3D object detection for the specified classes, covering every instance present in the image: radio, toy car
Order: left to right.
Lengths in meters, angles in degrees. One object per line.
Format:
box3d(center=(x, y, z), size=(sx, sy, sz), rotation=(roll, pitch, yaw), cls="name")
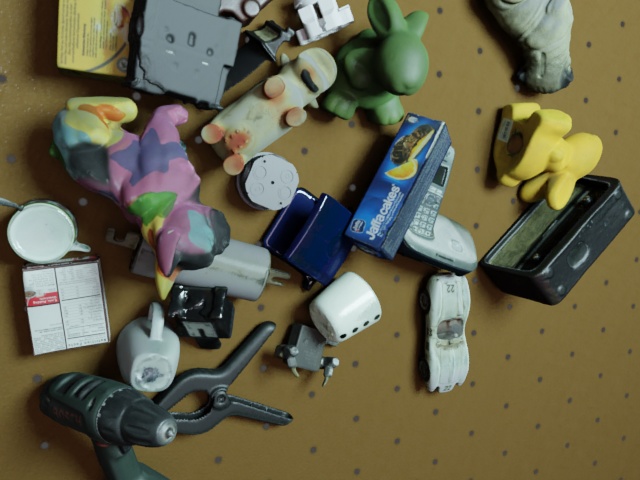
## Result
box3d(center=(0.203, 0.151, 0.870), size=(0.073, 0.056, 0.201), rotation=(-5, 100, -20), cls="toy car")
box3d(center=(0.387, -0.006, 0.875), size=(0.229, 0.131, 0.073), rotation=(-47, 113, -8), cls="radio")

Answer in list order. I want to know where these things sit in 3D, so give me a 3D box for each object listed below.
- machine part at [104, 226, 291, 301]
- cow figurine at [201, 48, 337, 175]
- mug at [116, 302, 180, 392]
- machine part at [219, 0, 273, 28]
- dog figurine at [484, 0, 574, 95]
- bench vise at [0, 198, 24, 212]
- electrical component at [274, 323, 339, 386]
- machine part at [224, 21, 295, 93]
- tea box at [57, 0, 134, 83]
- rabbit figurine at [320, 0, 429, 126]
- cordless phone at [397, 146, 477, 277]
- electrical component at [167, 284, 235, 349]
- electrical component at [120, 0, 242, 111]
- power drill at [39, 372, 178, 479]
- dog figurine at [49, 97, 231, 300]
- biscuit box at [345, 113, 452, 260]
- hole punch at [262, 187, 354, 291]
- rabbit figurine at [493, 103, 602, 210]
box3d(center=(-0.156, 0.027, 0.705), size=(0.243, 0.079, 0.079), rotation=(15, 93, -22), cls="machine part")
box3d(center=(-0.060, -0.174, 0.698), size=(0.195, 0.127, 0.085), rotation=(-38, 109, 4), cls="cow figurine")
box3d(center=(-0.212, 0.139, 0.685), size=(0.081, 0.107, 0.109), rotation=(16, 95, -24), cls="mug")
box3d(center=(-0.119, -0.358, 0.670), size=(0.179, 0.056, 0.179), rotation=(-3, 99, -20), cls="machine part")
box3d(center=(0.312, -0.321, 0.825), size=(0.172, 0.121, 0.190), rotation=(8, 116, 11), cls="dog figurine")
box3d(center=(-0.427, 0.049, 0.530), size=(0.128, 0.241, 0.223), rotation=(32, 103, -25), cls="bench vise")
box3d(center=(-0.015, 0.165, 0.784), size=(0.102, 0.045, 0.078), rotation=(31, 72, -33), cls="electrical component")
box3d(center=(-0.100, -0.231, 0.693), size=(0.139, 0.084, 0.039), rotation=(-41, 135, -2), cls="machine part")
box3d(center=(-0.250, -0.274, 0.626), size=(0.098, 0.068, 0.169), rotation=(5, 98, -22), cls="tea box")
box3d(center=(0.094, -0.230, 0.708), size=(0.121, 0.170, 0.159), rotation=(14, 94, -23), cls="rabbit figurine")
box3d(center=(0.188, -0.049, 0.822), size=(0.146, 0.089, 0.184), rotation=(20, 87, -22), cls="cordless phone")
box3d(center=(-0.151, 0.105, 0.715), size=(0.075, 0.119, 0.048), rotation=(1, 61, 5), cls="electrical component")
box3d(center=(-0.156, -0.224, 0.611), size=(0.115, 0.058, 0.134), rotation=(6, 99, -36), cls="electrical component")
box3d(center=(-0.237, 0.257, 0.650), size=(0.086, 0.232, 0.207), rotation=(-48, 136, -41), cls="power drill")
box3d(center=(-0.202, -0.045, 0.605), size=(0.191, 0.108, 0.219), rotation=(0, 63, -22), cls="dog figurine")
box3d(center=(0.111, -0.074, 0.753), size=(0.202, 0.059, 0.062), rotation=(-62, 151, -7), cls="biscuit box")
box3d(center=(-0.002, -0.002, 0.754), size=(0.115, 0.092, 0.142), rotation=(33, 82, -26), cls="hole punch")
box3d(center=(0.375, -0.131, 0.858), size=(0.173, 0.122, 0.162), rotation=(1, 103, -21), cls="rabbit figurine")
